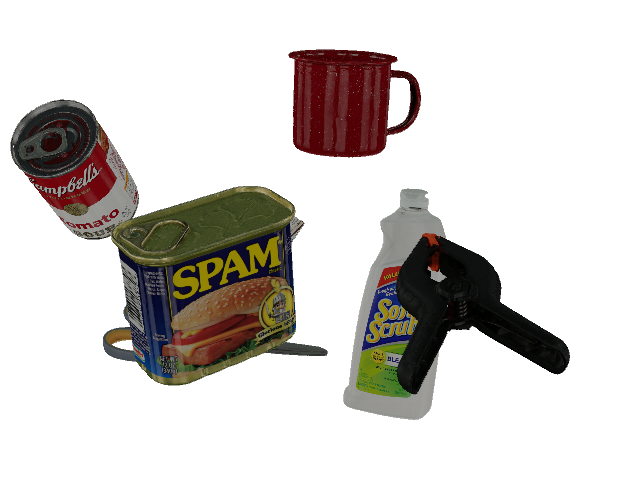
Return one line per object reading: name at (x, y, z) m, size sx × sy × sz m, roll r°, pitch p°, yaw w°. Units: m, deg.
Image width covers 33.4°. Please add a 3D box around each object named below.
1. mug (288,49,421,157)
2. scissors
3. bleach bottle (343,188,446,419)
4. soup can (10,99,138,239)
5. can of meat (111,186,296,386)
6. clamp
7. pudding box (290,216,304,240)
mug at (0.029, -0.119, 0.920) m, size 0.117 × 0.081 × 0.093 m, roll -2°, pitch 16°, yaw -14°
scissors at (-0.100, 0.082, 0.995) m, size 0.201 × 0.016 × 0.096 m, roll -2°, pitch 33°, yaw -10°
bleach bottle at (0.086, 0.067, 1.182) m, size 0.103 × 0.251 × 0.068 m, roll 9°, pitch 14°, yaw 19°
soup can at (-0.189, -0.053, 0.830) m, size 0.068 × 0.068 × 0.102 m, roll 0°, pitch -28°, yaw 11°
can of meat at (-0.063, 0.025, 0.614) m, size 0.101 × 0.084 × 0.058 m, roll -19°, pitch 31°, yaw -29°
clamp at (0.111, 0.050, 0.789) m, size 0.120 × 0.039 × 0.171 m, roll 2°, pitch 36°, yaw -3°
pudding box at (-0.071, 0.019, 1.299) m, size 0.039 × 0.090 × 0.113 m, roll 34°, pitch 26°, yaw 2°
